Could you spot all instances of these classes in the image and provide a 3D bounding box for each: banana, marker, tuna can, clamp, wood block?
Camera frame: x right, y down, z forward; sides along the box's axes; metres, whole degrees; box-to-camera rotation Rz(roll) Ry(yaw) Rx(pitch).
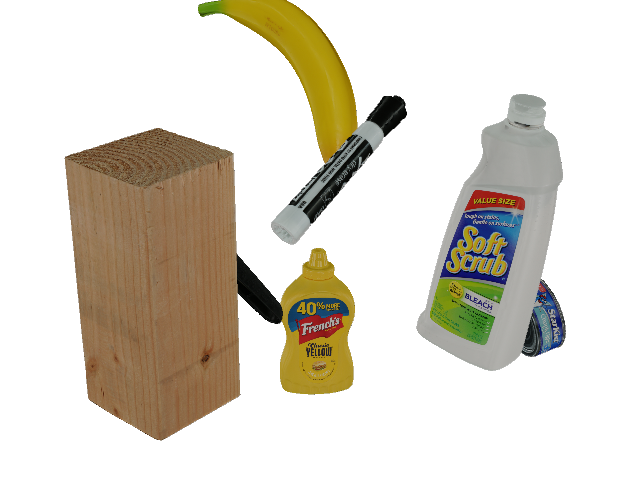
[{"bbox_3d":[-0.018,-0.142,0.872,0.069,0.198,0.037,-41,-21,6],"label":"banana"},{"bbox_3d":[0.014,-0.046,0.646,0.121,0.020,0.020,-50,25,-23],"label":"marker"},{"bbox_3d":[0.225,0.081,1.148,0.033,0.086,0.086,-20,5,-15],"label":"tuna can"},{"bbox_3d":[-0.109,0.005,1.017,0.036,0.210,0.164,-8,0,44],"label":"clamp"},{"bbox_3d":[-0.123,0.032,0.807,0.090,0.206,0.090,21,32,37],"label":"wood block"}]

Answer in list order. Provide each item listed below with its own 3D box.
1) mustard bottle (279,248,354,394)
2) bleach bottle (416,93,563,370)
[{"bbox_3d":[-0.004,0.102,1.377,0.096,0.192,0.058,-1,19,-6],"label":"mustard bottle"},{"bbox_3d":[0.154,-0.011,0.947,0.103,0.251,0.067,28,37,33],"label":"bleach bottle"}]
